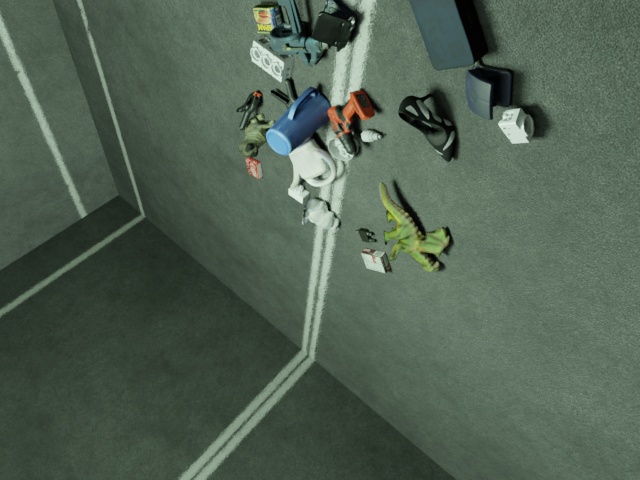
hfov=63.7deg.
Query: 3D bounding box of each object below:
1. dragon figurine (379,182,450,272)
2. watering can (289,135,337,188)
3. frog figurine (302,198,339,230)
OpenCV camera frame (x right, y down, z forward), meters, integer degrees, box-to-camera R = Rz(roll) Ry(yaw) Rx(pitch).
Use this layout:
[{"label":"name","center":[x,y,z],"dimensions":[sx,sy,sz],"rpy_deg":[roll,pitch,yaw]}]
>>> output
[{"label":"dragon figurine","center":[0.351,-0.030,1.860],"dimensions":[0.243,0.125,0.401],"rpy_deg":[5,133,27]},{"label":"watering can","center":[-0.066,-0.305,2.048],"dimensions":[0.346,0.105,0.222],"rpy_deg":[-6,119,54]},{"label":"frog figurine","center":[0.007,-0.111,2.210],"dimensions":[0.159,0.126,0.134],"rpy_deg":[7,133,-2]}]
